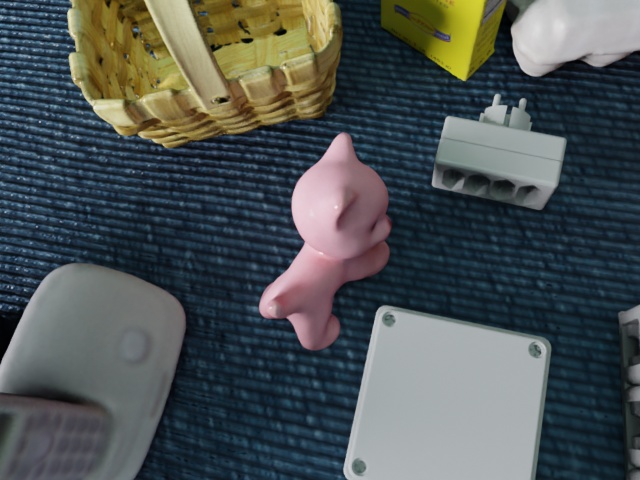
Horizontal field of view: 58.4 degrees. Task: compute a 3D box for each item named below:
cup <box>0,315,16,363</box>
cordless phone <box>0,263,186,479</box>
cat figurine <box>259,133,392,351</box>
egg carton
[{"bbox_3d":[-0.254,0.061,0.404,0.091,0.095,0.118,11,75,11],"label":"cup"},{"bbox_3d":[-0.163,0.079,0.338,0.094,0.185,0.148,10,74,11],"label":"cordless phone"},{"bbox_3d":[0.003,0.001,0.376,0.067,0.118,0.128,30,79,16],"label":"cat figurine"},{"bbox_3d":[0.214,-0.183,0.430,0.150,0.069,0.107,-9,72,5],"label":"egg carton"}]
